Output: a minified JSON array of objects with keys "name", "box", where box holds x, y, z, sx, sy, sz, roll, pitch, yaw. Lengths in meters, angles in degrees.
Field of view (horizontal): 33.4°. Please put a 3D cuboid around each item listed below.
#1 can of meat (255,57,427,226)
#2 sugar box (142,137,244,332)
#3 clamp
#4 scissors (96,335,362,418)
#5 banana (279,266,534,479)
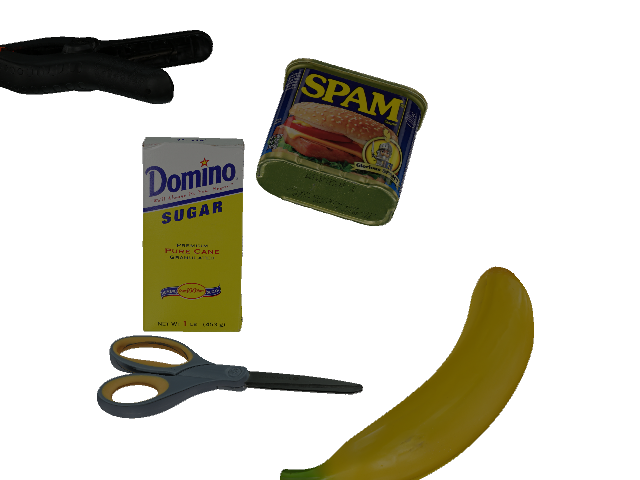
[{"name":"can of meat","box":[0.013,-0.066,0.727,0.102,0.084,0.057,17,-28,1]},{"name":"sugar box","box":[-0.117,-0.005,0.981,0.093,0.176,0.048,0,14,-5]},{"name":"clamp","box":[-0.166,-0.134,0.799,0.172,0.039,0.120,8,22,16]},{"name":"scissors","box":[-0.079,0.113,0.796,0.202,0.016,0.096,12,35,22]},{"name":"banana","box":[0.065,0.069,0.538,0.070,0.037,0.197,20,41,35]}]
